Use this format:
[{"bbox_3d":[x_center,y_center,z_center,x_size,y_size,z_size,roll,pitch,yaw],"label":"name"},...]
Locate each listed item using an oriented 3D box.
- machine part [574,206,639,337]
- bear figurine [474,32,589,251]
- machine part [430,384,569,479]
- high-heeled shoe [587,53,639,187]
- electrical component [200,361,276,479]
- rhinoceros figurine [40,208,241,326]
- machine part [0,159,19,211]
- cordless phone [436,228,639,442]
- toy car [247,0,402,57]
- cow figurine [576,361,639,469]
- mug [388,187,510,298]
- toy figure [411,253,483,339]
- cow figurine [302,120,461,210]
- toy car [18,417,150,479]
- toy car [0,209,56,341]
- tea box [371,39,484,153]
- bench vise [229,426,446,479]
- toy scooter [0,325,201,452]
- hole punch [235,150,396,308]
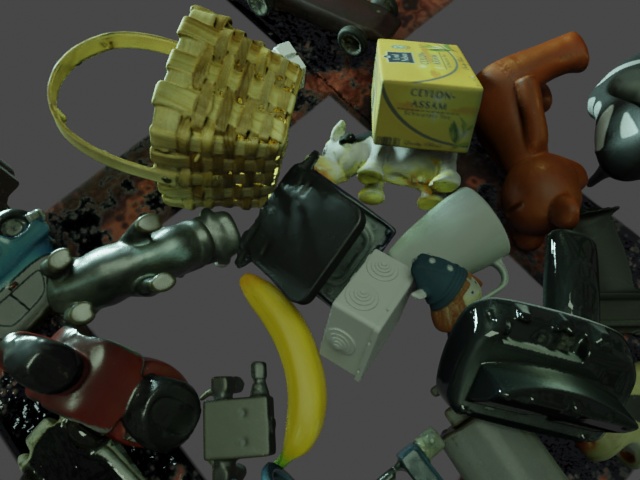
[{"bbox_3d":[0.287,0.031,0.555,0.084,0.039,0.139,-1,70,6],"label":"machine part"},{"bbox_3d":[0.235,-0.098,0.564,0.132,0.120,0.196,-18,72,-10],"label":"bear figurine"},{"bbox_3d":[0.181,0.224,0.460,0.079,0.079,0.243,-29,71,-10],"label":"machine part"},{"bbox_3d":[0.351,-0.158,0.570,0.086,0.145,0.248,28,73,10],"label":"high-heeled shoe"},{"bbox_3d":[-0.078,0.169,0.495,0.078,0.045,0.102,-13,71,4],"label":"electrical component"},{"bbox_3d":[-0.167,0.024,0.523,0.190,0.112,0.073,-23,85,-20],"label":"rhinoceros figurine"},{"bbox_3d":[-0.417,-0.043,0.567,0.179,0.056,0.179,-3,64,6],"label":"machine part"},{"bbox_3d":[0.180,0.061,0.446,0.147,0.088,0.184,15,64,-6],"label":"cordless phone"},{"bbox_3d":[0.004,-0.289,0.673,0.202,0.053,0.089,29,61,15],"label":"toy car"},{"bbox_3d":[0.314,0.140,0.487,0.195,0.085,0.127,-25,68,-13],"label":"cow figurine"},{"bbox_3d":[0.130,0.018,0.545,0.107,0.081,0.109,-30,81,0],"label":"mug"},{"bbox_3d":[0.134,0.070,0.491,0.058,0.154,0.064,-28,27,14],"label":"toy figure"},{"bbox_3d":[0.064,-0.092,0.588,0.167,0.068,0.098,7,63,-1],"label":"cow figurine"},{"bbox_3d":[-0.182,0.231,0.472,0.202,0.056,0.073,37,80,15],"label":"toy car"},{"bbox_3d":[-0.314,0.050,0.526,0.103,0.109,0.161,46,62,-7],"label":"toy car"},{"bbox_3d":[0.105,-0.158,0.570,0.098,0.068,0.170,5,34,0],"label":"tea box"},{"bbox_3d":[0.021,0.254,0.428,0.240,0.128,0.224,-39,73,-7],"label":"bench vise"},{"bbox_3d":[-0.200,0.124,0.472,0.135,0.183,0.075,-2,58,45],"label":"toy scooter"},{"bbox_3d":[-0.001,-0.002,0.537,0.116,0.092,0.142,42,104,34],"label":"hole punch"}]
